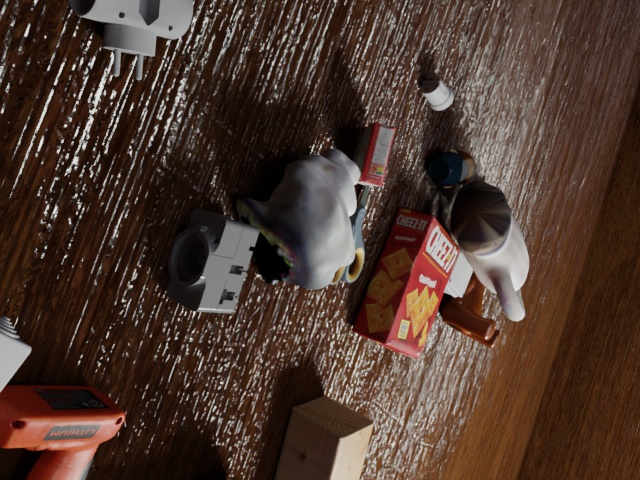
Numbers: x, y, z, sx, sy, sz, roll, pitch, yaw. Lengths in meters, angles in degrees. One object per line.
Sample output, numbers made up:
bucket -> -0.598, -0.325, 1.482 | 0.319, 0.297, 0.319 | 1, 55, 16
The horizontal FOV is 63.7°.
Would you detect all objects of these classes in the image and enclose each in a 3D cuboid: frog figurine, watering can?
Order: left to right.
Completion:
frog figurine -> 0.002, -0.029, 0.569 | 0.161, 0.123, 0.135 | -36, 112, -25
watering can -> 0.310, -0.024, 0.948 | 0.220, 0.103, 0.356 | 50, 30, -40
